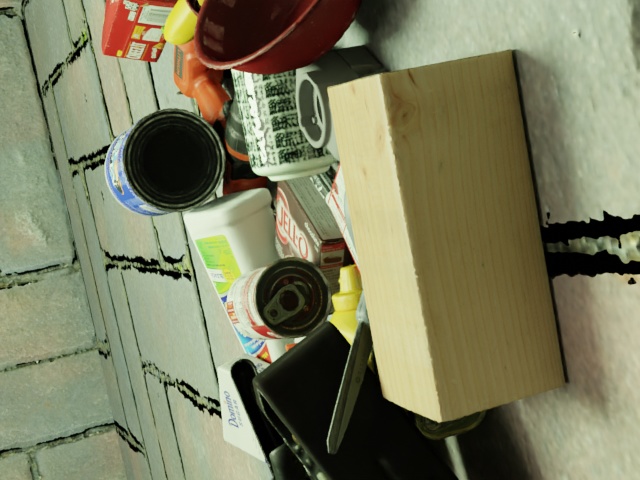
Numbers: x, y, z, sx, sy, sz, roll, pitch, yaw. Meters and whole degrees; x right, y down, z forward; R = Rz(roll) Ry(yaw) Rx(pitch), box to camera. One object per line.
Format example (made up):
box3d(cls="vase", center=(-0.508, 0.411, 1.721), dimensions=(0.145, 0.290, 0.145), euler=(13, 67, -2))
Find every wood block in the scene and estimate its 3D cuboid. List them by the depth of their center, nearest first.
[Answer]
box3d(cls="wood block", center=(0.076, -0.004, 0.663), dimensions=(0.090, 0.090, 0.206), euler=(-173, 71, -70))

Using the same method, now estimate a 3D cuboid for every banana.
box3d(cls="banana", center=(-0.101, -0.246, 0.977), dimensions=(0.198, 0.037, 0.070), euler=(-51, 49, 34))

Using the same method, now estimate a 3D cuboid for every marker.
box3d(cls="marker", center=(0.006, -0.049, 0.939), dimensions=(0.121, 0.020, 0.020), euler=(-122, 27, -43))

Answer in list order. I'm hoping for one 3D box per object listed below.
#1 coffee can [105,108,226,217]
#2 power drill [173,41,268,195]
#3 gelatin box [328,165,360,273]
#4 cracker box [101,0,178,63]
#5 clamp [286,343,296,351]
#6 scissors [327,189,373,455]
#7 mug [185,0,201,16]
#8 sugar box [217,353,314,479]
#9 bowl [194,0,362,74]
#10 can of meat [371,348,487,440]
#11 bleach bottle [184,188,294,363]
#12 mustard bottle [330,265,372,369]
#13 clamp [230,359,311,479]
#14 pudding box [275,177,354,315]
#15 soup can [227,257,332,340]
box3d(cls="coffee can", center=(-0.163, -0.077, 1.103), dimensions=(0.140, 0.102, 0.103), euler=(179, 79, -72))
box3d(cls="power drill", center=(-0.098, -0.146, 1.107), dimensions=(0.185, 0.057, 0.188), euler=(105, 147, -53))
box3d(cls="gelatin box", center=(0.040, -0.028, 0.842), dimensions=(0.089, 0.030, 0.073), euler=(108, 143, -55))
box3d(cls="cracker box", center=(-0.185, -0.319, 1.133), dimensions=(0.164, 0.072, 0.213), euler=(148, 126, -69))
box3d(cls="clamp", center=(0.004, 0.172, 0.907), dimensions=(0.120, 0.039, 0.171), euler=(-175, 69, -79))
box3d(cls="scissors", center=(0.026, 0.030, 0.703), dimensions=(0.016, 0.201, 0.096), euler=(-1, 141, 48))
box3d(cls="mug", center=(-0.069, -0.211, 0.916), dimensions=(0.117, 0.093, 0.081), euler=(8, 123, 26))
box3d(cls="sugar box", center=(-0.024, 0.182, 1.036), dimensions=(0.176, 0.048, 0.093), euler=(22, 124, 41))
box3d(cls="bowl", center=(-0.019, -0.180, 0.797), dimensions=(0.055, 0.162, 0.162), euler=(36, -173, -35))
box3d(cls="can of meat", center=(0.074, 0.082, 0.776), dimensions=(0.084, 0.057, 0.102), euler=(-153, 52, -68))
box3d(cls="bleach bottle", center=(-0.052, 0.076, 1.081), dimensions=(0.103, 0.068, 0.251), euler=(-5, 110, 55))
box3d(cls="mustard bottle", center=(0.045, 0.115, 0.876), dimensions=(0.096, 0.058, 0.191), euler=(180, 79, -72))
box3d(cls="clamp", center=(-0.024, 0.223, 0.954), dimensions=(0.165, 0.036, 0.210), euler=(-135, 24, -70))
box3d(cls="pudding box", center=(-0.006, 0.001, 0.972), dimensions=(0.114, 0.039, 0.090), euler=(-125, 29, -46))
box3d(cls="soup can", center=(-0.038, 0.053, 0.930), dimensions=(0.102, 0.068, 0.068), euler=(161, 96, -70))
